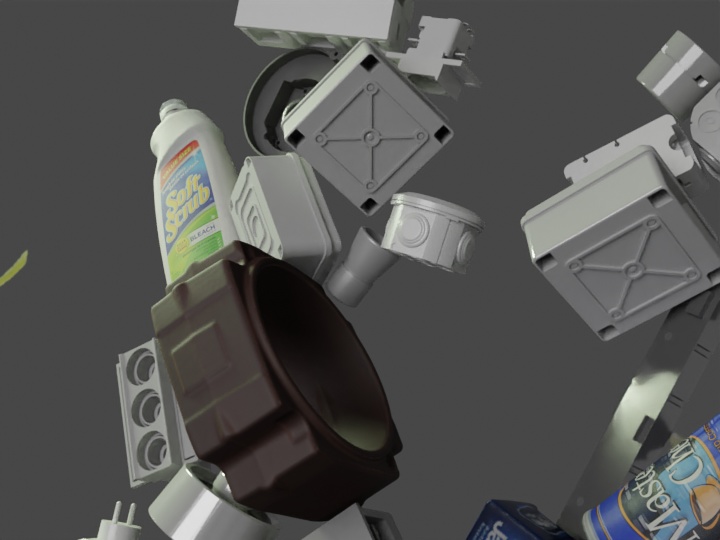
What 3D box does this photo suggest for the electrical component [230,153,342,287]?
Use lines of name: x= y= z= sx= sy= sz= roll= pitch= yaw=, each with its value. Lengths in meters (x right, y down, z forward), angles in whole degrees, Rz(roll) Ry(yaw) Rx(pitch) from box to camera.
electrical component: x=-0.067 y=-0.040 z=0.956 sx=0.078 sy=0.057 sz=0.113 roll=-60 pitch=44 yaw=48

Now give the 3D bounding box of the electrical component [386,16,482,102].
electrical component: x=0.070 y=-0.190 z=0.959 sx=0.081 sy=0.042 sz=0.063 roll=16 pitch=81 yaw=34

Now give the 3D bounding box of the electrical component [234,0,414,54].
electrical component: x=-0.030 y=-0.254 z=1.005 sx=0.150 sy=0.062 sz=0.089 roll=9 pitch=85 yaw=17

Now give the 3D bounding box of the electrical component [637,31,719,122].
electrical component: x=0.247 y=-0.147 z=0.825 sx=0.047 sy=0.055 sz=0.055 roll=-46 pitch=56 yaw=16

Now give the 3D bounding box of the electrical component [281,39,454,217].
electrical component: x=0.006 y=-0.122 z=0.931 sx=0.109 sy=0.109 sz=0.056 roll=-44 pitch=20 yaw=13

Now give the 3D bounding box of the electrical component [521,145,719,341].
electrical component: x=0.191 y=-0.018 z=0.776 sx=0.109 sy=0.109 sz=0.056 roll=-31 pitch=35 yaw=22

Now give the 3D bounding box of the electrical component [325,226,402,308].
electrical component: x=0.000 y=0.000 z=0.940 sx=0.065 sy=0.044 sz=0.044 roll=-53 pitch=55 yaw=13

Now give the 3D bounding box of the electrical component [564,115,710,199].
electrical component: x=0.212 y=-0.068 z=0.818 sx=0.089 sy=0.056 sz=0.050 roll=-27 pitch=61 yaw=22

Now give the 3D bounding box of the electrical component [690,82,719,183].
electrical component: x=0.285 y=-0.102 z=0.786 sx=0.080 sy=0.051 sz=0.080 roll=-11 pitch=68 yaw=29

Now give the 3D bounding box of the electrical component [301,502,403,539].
electrical component: x=-0.038 y=0.282 z=0.856 sx=0.186 sy=0.060 sz=0.105 roll=-37 pitch=58 yaw=17

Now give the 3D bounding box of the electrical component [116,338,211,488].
electrical component: x=-0.179 y=0.132 z=0.995 sx=0.079 sy=0.063 sz=0.121 roll=-25 pitch=62 yaw=23

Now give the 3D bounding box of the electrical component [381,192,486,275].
electrical component: x=0.059 y=-0.031 z=0.889 sx=0.080 sy=0.080 sz=0.051 roll=17 pitch=88 yaw=35

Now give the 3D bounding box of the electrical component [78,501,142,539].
electrical component: x=-0.220 y=0.250 z=0.973 sx=0.043 sy=0.077 sz=0.079 roll=4 pitch=76 yaw=34

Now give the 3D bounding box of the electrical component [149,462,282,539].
electrical component: x=-0.116 y=0.204 z=0.907 sx=0.108 sy=0.108 sz=0.060 roll=31 pitch=85 yaw=36
